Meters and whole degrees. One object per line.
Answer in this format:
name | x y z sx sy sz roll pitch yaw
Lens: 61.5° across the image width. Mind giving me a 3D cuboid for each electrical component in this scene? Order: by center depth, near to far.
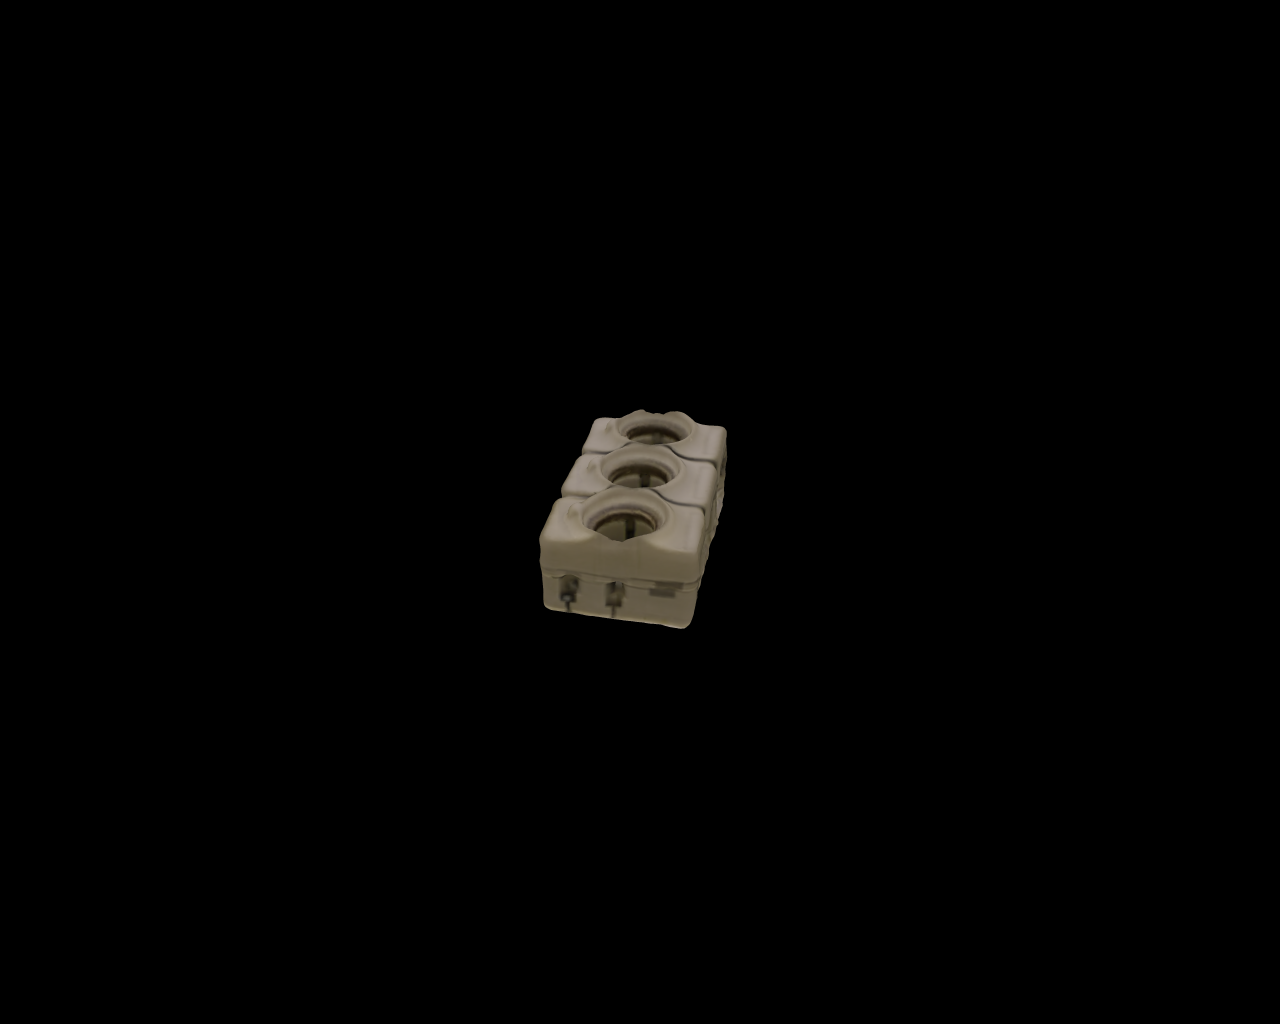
electrical component | 0.001 -0.003 0.650 0.089 0.061 0.150 6 33 9
